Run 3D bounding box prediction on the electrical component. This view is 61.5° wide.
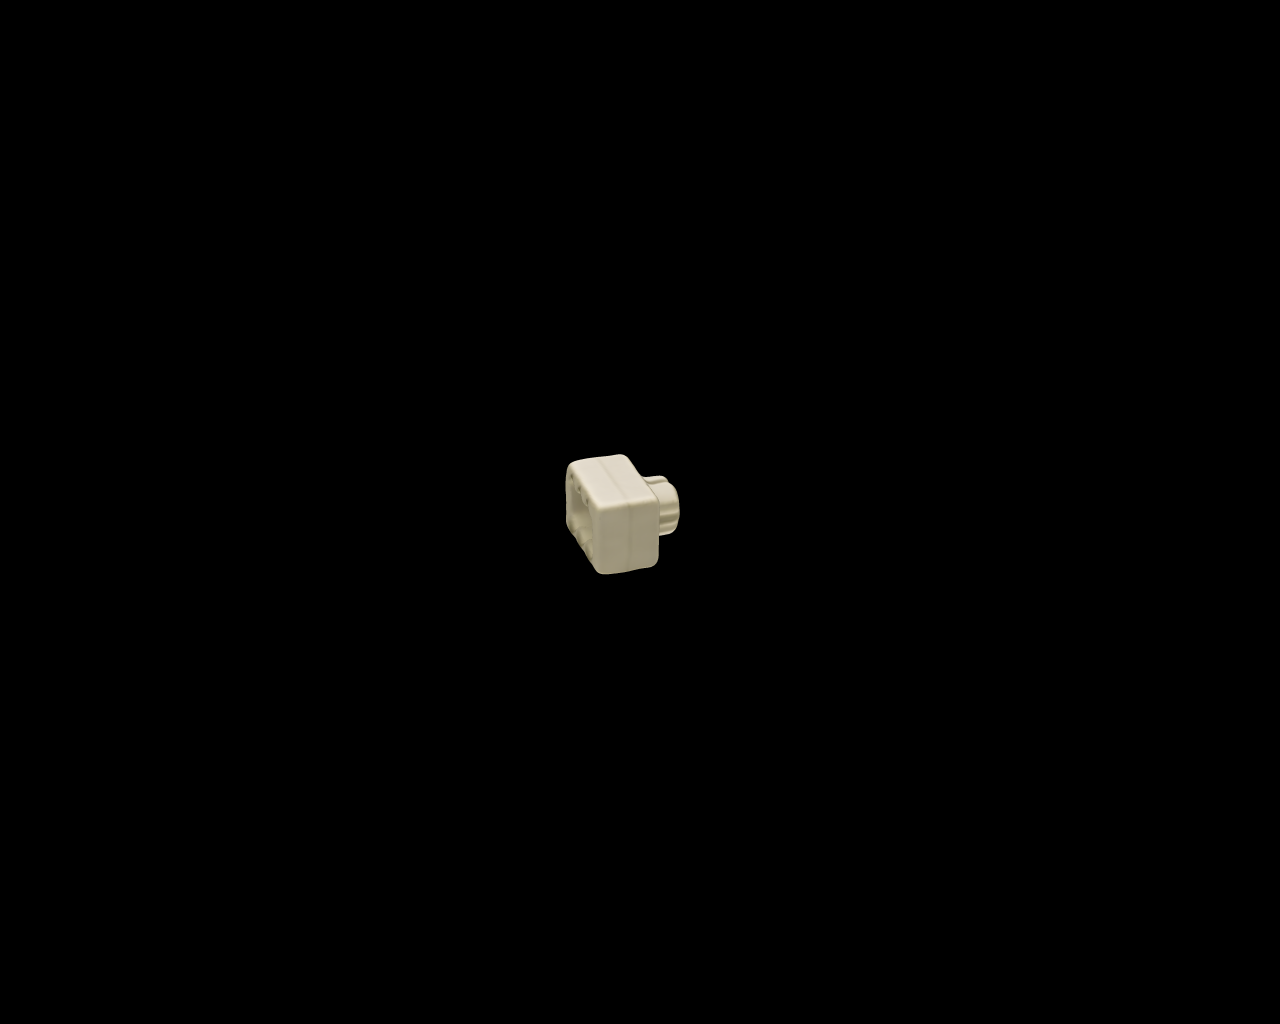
[{"bbox_3d":[0.001,-0.003,0.650,0.077,0.047,0.066,-9,30,-16],"label":"electrical component"}]
